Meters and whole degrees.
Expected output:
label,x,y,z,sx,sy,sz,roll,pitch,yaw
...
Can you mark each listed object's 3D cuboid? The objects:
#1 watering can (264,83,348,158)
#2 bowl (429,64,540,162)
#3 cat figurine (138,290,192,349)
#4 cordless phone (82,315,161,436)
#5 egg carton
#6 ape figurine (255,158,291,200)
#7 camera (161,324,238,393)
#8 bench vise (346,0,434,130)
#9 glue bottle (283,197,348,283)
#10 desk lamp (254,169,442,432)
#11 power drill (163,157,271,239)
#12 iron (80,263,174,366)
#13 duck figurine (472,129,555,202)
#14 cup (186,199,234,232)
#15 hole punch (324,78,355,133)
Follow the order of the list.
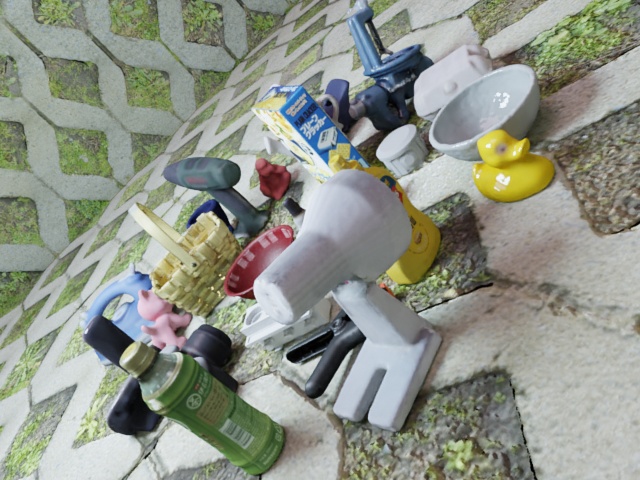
label,x,y,z,sx,sy,sz,roll,pitch,yaw
watering can,-0.041,-0.244,1.205,0.173,0.194,0.100,-54,28,-19
bowl,0.244,-0.167,0.816,0.167,0.075,0.167,-34,28,21
cat figurine,-0.316,0.148,1.110,0.067,0.118,0.127,-36,27,17
cordless phone,-0.335,0.224,0.949,0.094,0.185,0.148,-19,36,41
egg carton,0.231,-0.273,0.997,0.150,0.069,0.107,-29,30,28
ape figurine,-0.111,-0.143,1.273,0.078,0.092,0.076,-38,27,12
camera,-0.192,0.195,0.882,0.142,0.101,0.137,-11,41,48
bench vise,0.114,-0.331,1.080,0.121,0.220,0.207,-15,38,45
glue bottle,0.007,0.003,0.794,0.078,0.173,0.037,-34,28,21
desk lamp,0.037,0.060,0.620,0.117,0.214,0.203,-9,43,50
power drill,-0.216,-0.097,1.223,0.228,0.209,0.076,-7,44,51
iron,-0.428,0.160,1.228,0.258,0.142,0.118,-39,27,12
duck figurine,0.231,-0.101,0.725,0.104,0.086,0.077,-3,48,54
cup,-0.230,-0.029,1.274,0.092,0.095,0.117,-50,26,-11
hole punch,0.038,-0.302,1.294,0.101,0.091,0.108,-47,26,-6
